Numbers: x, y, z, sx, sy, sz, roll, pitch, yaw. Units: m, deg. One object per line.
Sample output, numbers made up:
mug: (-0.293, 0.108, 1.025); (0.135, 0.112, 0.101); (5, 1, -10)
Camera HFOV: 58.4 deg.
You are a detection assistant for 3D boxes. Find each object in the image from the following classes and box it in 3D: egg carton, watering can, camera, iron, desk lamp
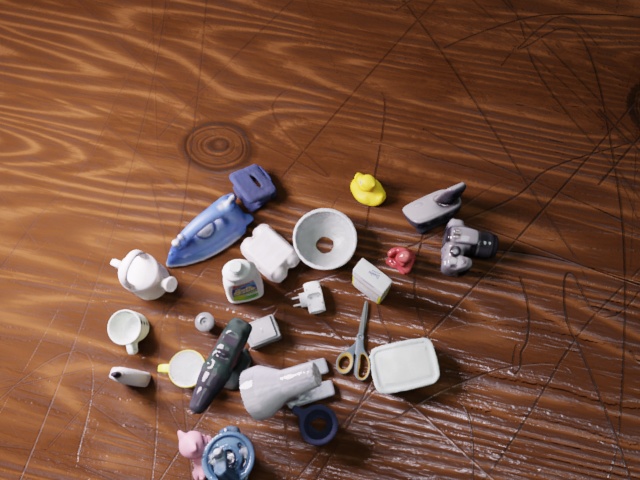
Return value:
egg carton: (-0.130, 0.035, 1.496); (0.150, 0.069, 0.107); (40, 78, 10)
watering can: (-0.437, 0.083, 1.416); (0.173, 0.194, 0.101); (-1, 74, 0)
camera: (0.389, 0.021, 1.485); (0.136, 0.101, 0.143); (9, 74, 2)
iron: (-0.303, -0.025, 1.475); (0.258, 0.141, 0.118); (-38, 77, -10)
desk lamp: (-0.073, 0.337, 1.334); (0.203, 0.213, 0.118); (-17, 74, -5)

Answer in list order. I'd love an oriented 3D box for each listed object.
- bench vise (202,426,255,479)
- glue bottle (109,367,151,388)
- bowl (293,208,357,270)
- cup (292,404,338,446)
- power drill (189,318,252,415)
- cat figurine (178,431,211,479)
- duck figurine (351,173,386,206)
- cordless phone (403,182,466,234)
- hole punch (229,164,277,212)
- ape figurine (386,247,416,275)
bench vise: (-0.191, 0.523, 1.277); (0.121, 0.220, 0.207); (-27, 76, -7)
glue bottle: (-0.462, 0.323, 1.358); (0.078, 0.173, 0.037); (12, 74, 4)
bowl: (0.014, 0.005, 1.502); (0.167, 0.075, 0.167); (0, 74, 0)
cup: (-0.015, 0.434, 1.369); (0.117, 0.095, 0.092); (30, 76, 8)
power drill: (-0.224, 0.300, 1.347); (0.075, 0.208, 0.230); (22, 75, 6)
cat figurine: (-0.287, 0.501, 1.336); (0.067, 0.118, 0.128); (-18, 75, -5)
duck figurine: (0.132, -0.142, 1.539); (0.104, 0.086, 0.077); (37, 77, 10)
cordless phone: (0.298, -0.097, 1.475); (0.147, 0.185, 0.094); (-27, 76, -7)
hole punch: (-0.178, -0.148, 1.537); (0.101, 0.091, 0.108); (-37, 77, -10)
ape figurine: (0.214, 0.049, 1.481); (0.076, 0.092, 0.078); (-17, 75, -5)
